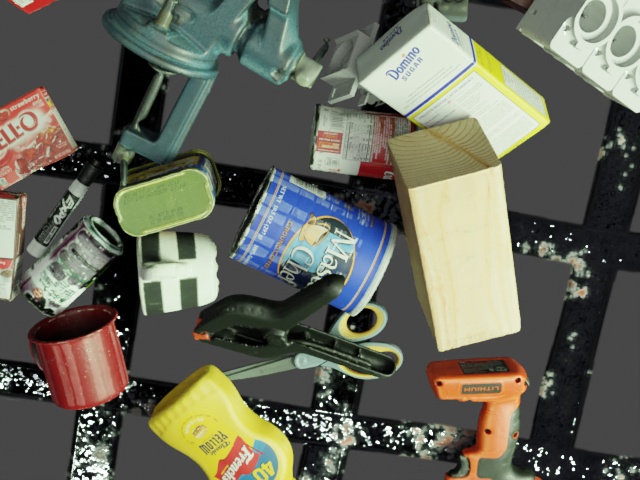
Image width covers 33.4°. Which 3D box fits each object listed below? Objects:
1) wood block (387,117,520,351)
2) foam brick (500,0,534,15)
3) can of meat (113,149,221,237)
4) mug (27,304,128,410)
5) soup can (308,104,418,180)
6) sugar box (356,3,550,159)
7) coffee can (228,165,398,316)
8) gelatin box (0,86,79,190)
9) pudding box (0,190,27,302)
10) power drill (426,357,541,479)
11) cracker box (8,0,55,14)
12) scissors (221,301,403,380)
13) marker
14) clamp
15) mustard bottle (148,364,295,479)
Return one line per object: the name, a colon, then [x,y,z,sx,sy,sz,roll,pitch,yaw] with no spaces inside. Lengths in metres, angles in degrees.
wood block: [0.133,-0.003,1.043,0.090,0.091,0.206,-14,127,0]
foam brick: [0.219,-0.256,1.039,0.051,0.053,0.078,27,101,-8]
can of meat: [-0.152,-0.046,1.065,0.102,0.084,0.057,-17,105,2]
mug: [-0.256,0.122,1.110,0.117,0.093,0.081,1,112,30]
soup can: [0.042,-0.098,1.067,0.102,0.068,0.068,7,104,-3]
sugar box: [0.128,-0.144,1.024,0.176,0.048,0.093,34,127,-30]
coffee can: [-0.007,0.001,1.072,0.140,0.103,0.103,26,102,-8]
gelatin box: [-0.301,-0.103,1.075,0.089,0.030,0.073,-26,103,5]
pudding box: [-0.353,0.002,1.096,0.090,0.039,0.113,7,102,-2]
power drill: [0.155,0.224,1.156,0.184,0.057,0.188,-4,107,-4]
cracker box: [-0.207,-0.324,0.948,0.214,0.072,0.164,-22,72,16]
scissors: [-0.010,0.110,1.144,0.201,0.016,0.096,2,102,-2]
marker: [-0.262,-0.034,1.099,0.020,0.020,0.121,35,100,-10]
clamp: [-0.039,0.083,1.079,0.210,0.036,0.164,3,143,21]
mustard bottle: [-0.087,0.228,1.148,0.096,0.058,0.191,-40,102,17]
